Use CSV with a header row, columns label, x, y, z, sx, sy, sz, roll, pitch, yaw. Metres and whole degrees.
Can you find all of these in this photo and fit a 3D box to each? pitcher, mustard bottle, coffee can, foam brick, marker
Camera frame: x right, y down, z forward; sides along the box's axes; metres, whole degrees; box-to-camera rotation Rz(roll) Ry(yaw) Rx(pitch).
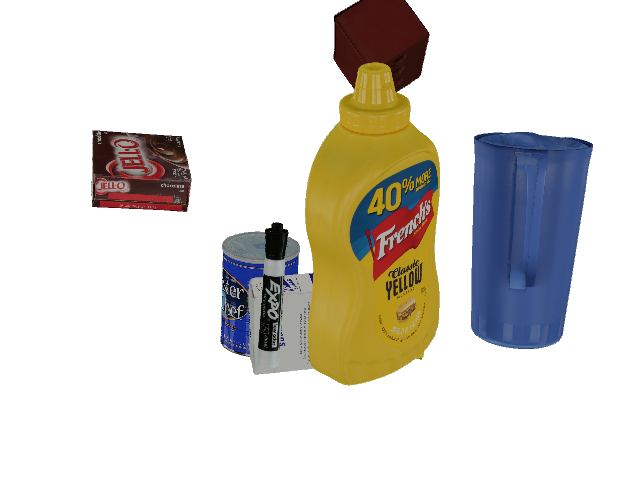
label,x,y,z,sx,sy,sz,roll,pitch,yaw
pitcher,0.234,-0.001,1.229,0.149,0.243,0.145,-6,16,-32
mustard bottle,0.033,-0.013,0.645,0.096,0.192,0.058,-25,35,-37
coffee can,-0.081,0.071,1.425,0.103,0.140,0.103,3,21,-1
foam brick,0.045,-0.146,0.805,0.053,0.051,0.078,-32,-13,-7
marker,-0.039,0.045,0.867,0.020,0.121,0.020,4,15,-1

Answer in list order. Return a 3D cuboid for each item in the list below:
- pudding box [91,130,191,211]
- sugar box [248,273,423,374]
label,x,y,z,sx,sy,sz,roll,pitch,yaw
pudding box,-0.175,-0.068,1.025,0.090,0.039,0.113,3,25,-14
sugar box,0.017,0.078,1.062,0.176,0.093,0.048,-3,27,-8
